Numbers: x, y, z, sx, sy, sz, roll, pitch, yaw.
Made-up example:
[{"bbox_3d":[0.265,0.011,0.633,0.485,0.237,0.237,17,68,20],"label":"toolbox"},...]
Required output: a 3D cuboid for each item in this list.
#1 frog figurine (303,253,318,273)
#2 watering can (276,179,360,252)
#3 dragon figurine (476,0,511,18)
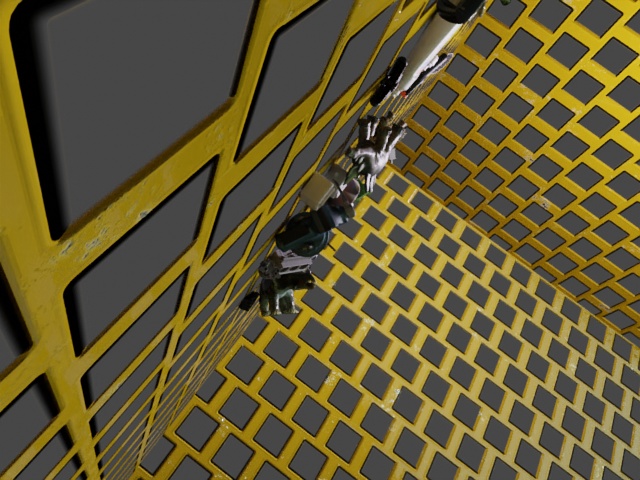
[{"bbox_3d":[-0.086,0.037,1.837,0.138,0.124,0.157,-45,141,-3],"label":"frog figurine"},{"bbox_3d":[0.005,-0.080,1.583,0.352,0.104,0.221,-43,174,-20],"label":"watering can"},{"bbox_3d":[0.536,-0.811,1.466,0.410,0.123,0.242,-62,169,2],"label":"dragon figurine"}]
